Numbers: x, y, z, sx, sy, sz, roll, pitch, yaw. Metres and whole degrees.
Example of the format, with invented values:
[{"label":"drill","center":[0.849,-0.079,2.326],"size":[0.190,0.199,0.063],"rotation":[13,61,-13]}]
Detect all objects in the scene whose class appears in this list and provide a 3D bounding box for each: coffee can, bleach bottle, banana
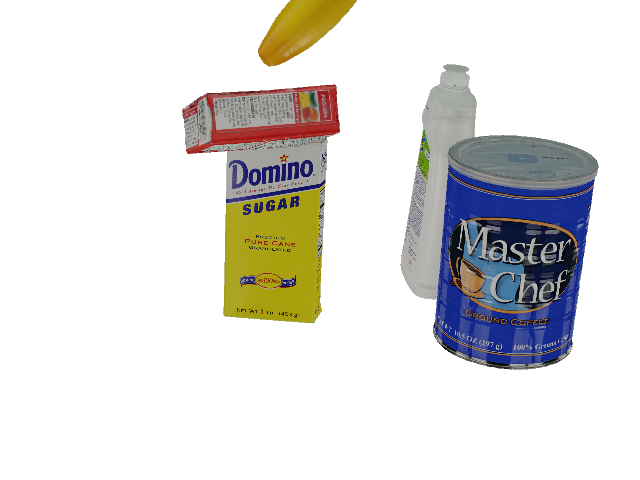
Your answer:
[{"label":"coffee can","center":[0.137,0.006,0.762],"size":[0.103,0.140,0.103],"rotation":[2,22,-1]},{"label":"bleach bottle","center":[0.138,-0.067,1.185],"size":[0.068,0.251,0.102],"rotation":[0,25,-11]},{"label":"banana","center":[0.013,-0.202,0.759],"size":[0.070,0.197,0.037],"rotation":[-9,-40,39]}]

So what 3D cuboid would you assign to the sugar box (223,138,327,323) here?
[{"label":"sugar box","center":[-0.044,-0.013,1.023],"size":[0.093,0.176,0.048],"rotation":[3,15,8]}]

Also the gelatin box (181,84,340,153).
[{"label":"gelatin box","center":[-0.036,-0.069,0.611],"size":[0.073,0.030,0.089],"rotation":[-6,3,-15]}]
